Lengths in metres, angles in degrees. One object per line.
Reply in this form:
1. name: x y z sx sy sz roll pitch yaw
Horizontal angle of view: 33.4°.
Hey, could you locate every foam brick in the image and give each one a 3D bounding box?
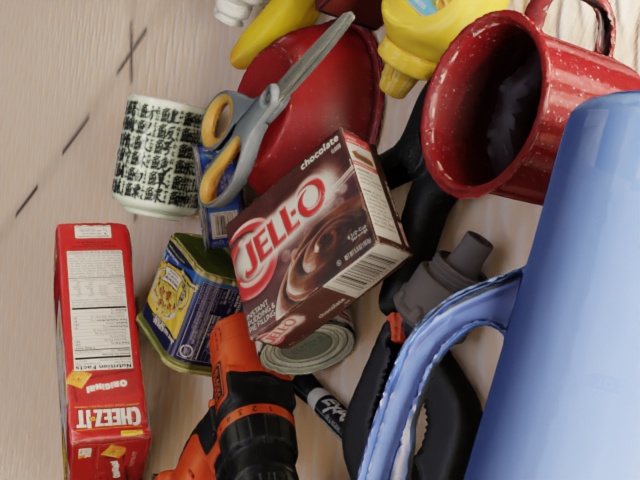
1. foam brick: 0.029 -0.196 0.740 0.053 0.051 0.078 -35 52 50

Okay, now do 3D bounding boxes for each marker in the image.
1. marker: 0.012 0.118 0.699 0.121 0.020 0.020 36 111 57

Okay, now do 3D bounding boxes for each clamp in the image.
1. clamp: 0.044 0.147 0.605 0.165 0.036 0.210 -25 57 36
2. clamp: 0.063 -0.050 0.653 0.172 0.039 0.120 -60 41 24

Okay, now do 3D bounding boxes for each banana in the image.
1. banana: -0.015 -0.207 0.819 0.070 0.037 0.198 46 125 36

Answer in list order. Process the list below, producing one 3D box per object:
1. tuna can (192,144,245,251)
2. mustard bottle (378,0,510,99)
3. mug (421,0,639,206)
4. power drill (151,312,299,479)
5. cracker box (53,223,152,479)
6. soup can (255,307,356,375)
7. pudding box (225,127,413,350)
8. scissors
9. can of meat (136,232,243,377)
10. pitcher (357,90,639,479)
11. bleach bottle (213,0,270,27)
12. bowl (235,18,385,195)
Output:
1. tuna can: -0.080 -0.036 0.850 0.086 0.033 0.086 173 90 -82
2. mustard bottle: 0.085 -0.168 0.631 0.192 0.058 0.096 -61 34 27
3. mug: 0.114 -0.071 0.532 0.093 0.081 0.117 28 104 58
4. power drill: -0.069 0.172 0.752 0.184 0.057 0.188 -103 34 -51
5. cracker box: -0.198 0.116 0.957 0.164 0.072 0.214 110 153 -53
6. soup can: -0.019 0.033 0.729 0.069 0.068 0.102 -49 43 40
7. pudding box: -0.004 0.001 0.652 0.114 0.039 0.090 -37 51 27
8. scissors: -0.040 -0.106 0.748 0.202 0.016 0.096 -54 39 34
9. can of meat: -0.101 0.050 0.870 0.102 0.057 0.084 42 115 55
10. pitcher: 0.118 0.067 0.431 0.145 0.149 0.243 8 84 65
11. bleach bottle: -0.033 -0.293 0.855 0.103 0.067 0.251 51 126 39
12. bowl: -0.021 -0.092 0.784 0.162 0.055 0.162 -26 59 53
